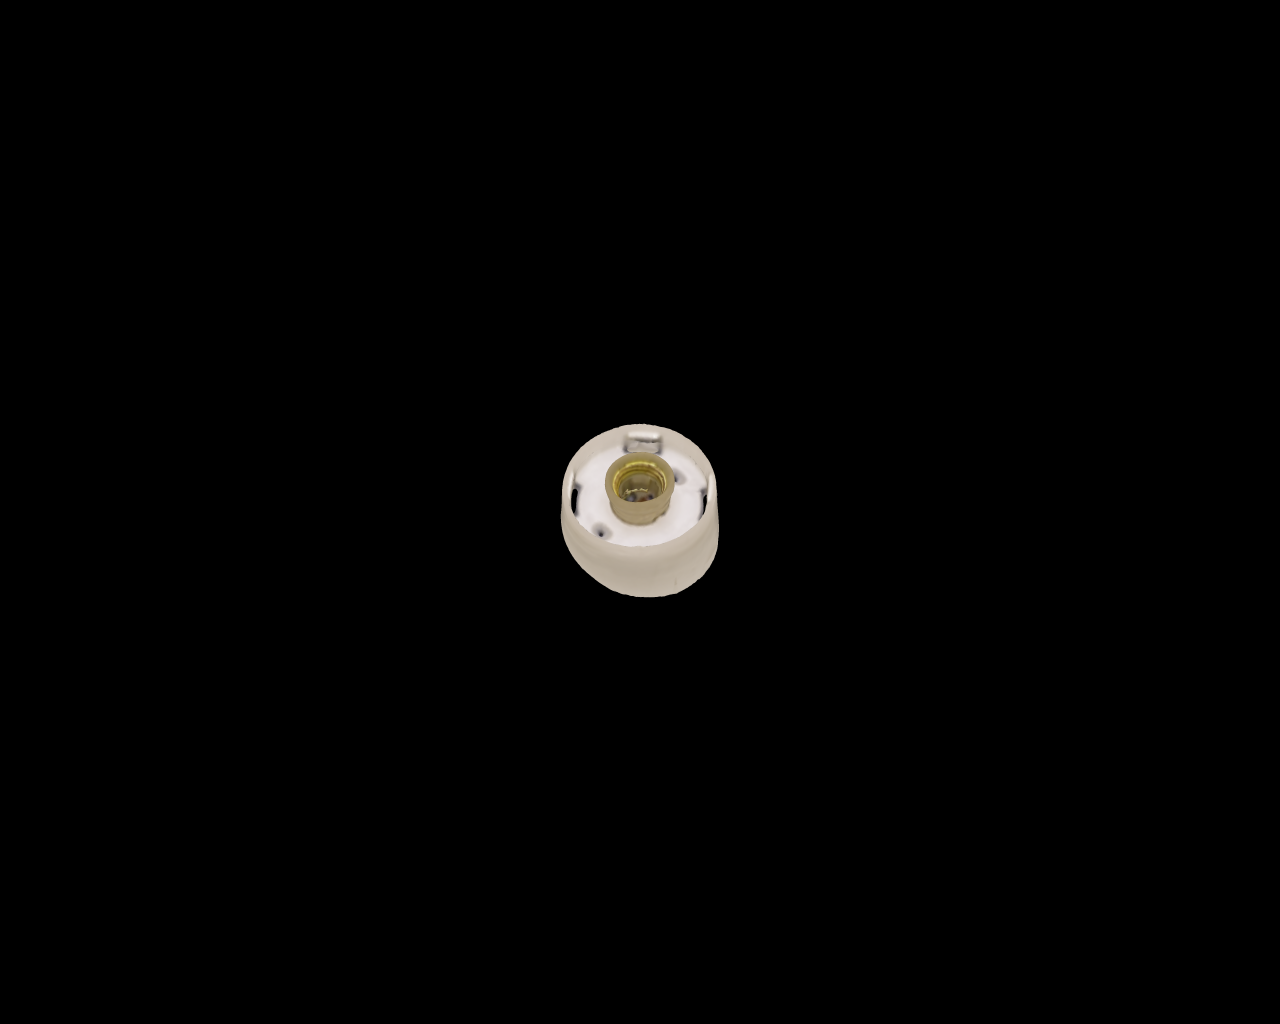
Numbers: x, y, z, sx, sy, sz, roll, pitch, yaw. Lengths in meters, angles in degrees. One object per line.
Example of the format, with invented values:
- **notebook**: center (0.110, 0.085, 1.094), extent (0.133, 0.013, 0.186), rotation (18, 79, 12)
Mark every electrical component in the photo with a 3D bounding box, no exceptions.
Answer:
- **electrical component**: center (0.001, -0.003, 0.650), extent (0.099, 0.099, 0.064), rotation (0, -33, 0)
